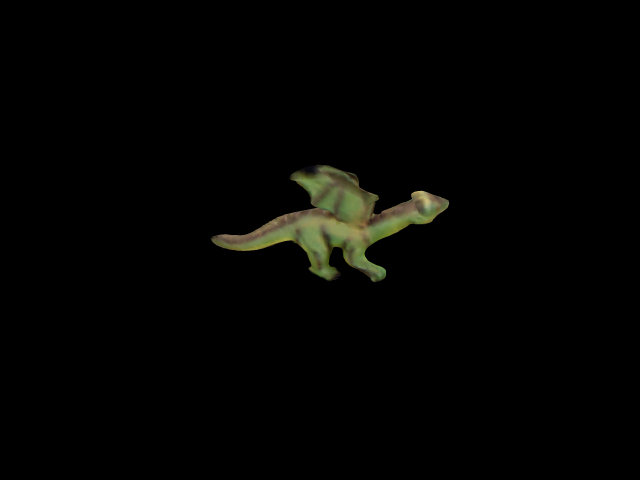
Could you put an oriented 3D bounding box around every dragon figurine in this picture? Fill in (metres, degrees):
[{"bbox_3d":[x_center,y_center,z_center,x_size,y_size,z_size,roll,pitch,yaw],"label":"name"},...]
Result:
[{"bbox_3d":[0.003,-0.043,0.850,0.410,0.125,0.237,3,-39,2],"label":"dragon figurine"}]
